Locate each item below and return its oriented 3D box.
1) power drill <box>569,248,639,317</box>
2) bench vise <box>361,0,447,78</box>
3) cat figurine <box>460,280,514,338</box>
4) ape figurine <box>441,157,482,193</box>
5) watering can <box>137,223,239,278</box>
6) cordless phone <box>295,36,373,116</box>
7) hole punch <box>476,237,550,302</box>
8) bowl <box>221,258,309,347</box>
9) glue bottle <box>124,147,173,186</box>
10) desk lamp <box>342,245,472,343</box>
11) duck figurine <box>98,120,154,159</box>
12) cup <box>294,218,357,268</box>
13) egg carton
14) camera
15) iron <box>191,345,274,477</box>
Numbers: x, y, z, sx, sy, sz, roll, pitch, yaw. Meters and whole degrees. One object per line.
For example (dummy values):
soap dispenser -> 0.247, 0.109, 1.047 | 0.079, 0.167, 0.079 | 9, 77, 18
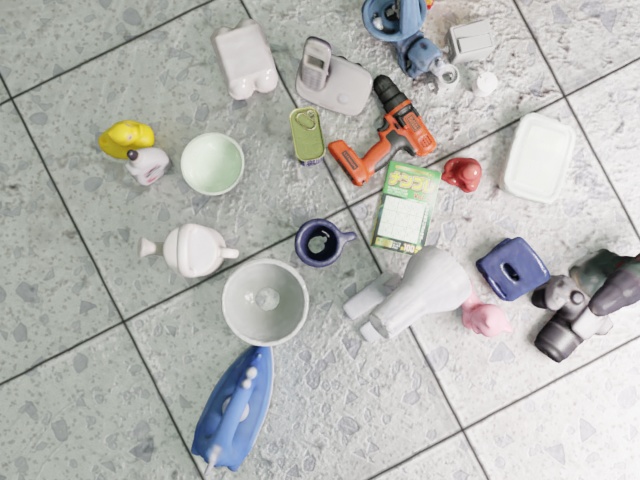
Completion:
power drill -> 0.553, 0.066, 1.055 | 0.229, 0.208, 0.075 | -33, 88, -2
bench vise -> 0.171, -0.408, 1.058 | 0.207, 0.219, 0.121 | 32, 88, 0
cat figurine -> 0.304, 0.135, 1.092 | 0.067, 0.117, 0.128 | -38, 89, -2
ape figurine -> 0.284, -0.130, 1.114 | 0.076, 0.092, 0.078 | -25, 88, -2
watering can -> -0.242, 0.021, 1.045 | 0.173, 0.194, 0.101 | -18, 88, -2
cordless phone -> 0.028, -0.310, 1.068 | 0.147, 0.185, 0.094 | 18, 88, 0
hole punch -> 0.372, 0.059, 1.109 | 0.101, 0.091, 0.109 | -38, 89, -2
bowl -> -0.103, 0.118, 1.104 | 0.167, 0.074, 0.167 | 0, 88, -1
glue bottle -> -0.327, -0.144, 1.060 | 0.078, 0.173, 0.037 | -43, 89, -2
desk lamp -> 0.154, 0.109, 1.041 | 0.203, 0.213, 0.118 | -37, 89, -2
duck figurine -> -0.381, -0.200, 1.104 | 0.104, 0.086, 0.077 | -12, 88, -2
cup -> 0.010, 0.004, 1.101 | 0.118, 0.095, 0.092 | -13, 88, -2
egg carton -> -0.146, -0.355, 1.124 | 0.107, 0.069, 0.150 | -20, 88, -2
camera -> 0.471, 0.159, 1.103 | 0.143, 0.100, 0.137 | 42, 88, 1
iron -> -0.154, 0.307, 1.063 | 0.118, 0.141, 0.258 | 22, 88, 0
